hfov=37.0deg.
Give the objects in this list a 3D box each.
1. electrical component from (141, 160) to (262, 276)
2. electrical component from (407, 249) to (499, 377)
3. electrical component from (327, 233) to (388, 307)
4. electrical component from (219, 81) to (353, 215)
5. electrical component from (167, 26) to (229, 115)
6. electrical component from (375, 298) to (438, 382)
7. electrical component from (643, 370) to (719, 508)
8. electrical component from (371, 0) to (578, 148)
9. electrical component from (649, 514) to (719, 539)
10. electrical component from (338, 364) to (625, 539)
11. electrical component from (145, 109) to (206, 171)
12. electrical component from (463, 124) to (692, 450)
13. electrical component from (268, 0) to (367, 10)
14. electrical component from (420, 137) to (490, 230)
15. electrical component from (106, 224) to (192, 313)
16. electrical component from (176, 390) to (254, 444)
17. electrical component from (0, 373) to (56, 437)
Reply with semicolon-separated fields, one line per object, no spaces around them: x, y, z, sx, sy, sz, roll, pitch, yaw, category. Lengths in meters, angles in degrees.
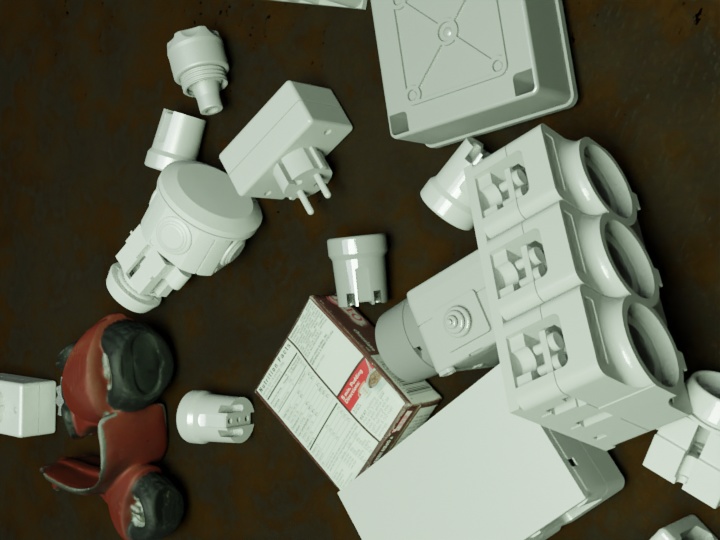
-0.117;-0.039;0.790;0.080;0.080;0.051;51;124;26;electrical component
0.074;0.021;0.628;0.062;0.096;0.061;-33;70;33;electrical component
0.000;0.000;0.723;0.040;0.040;0.046;-5;92;38;electrical component
-0.044;-0.075;0.752;0.083;0.047;0.075;-42;66;30;electrical component
-0.120;-0.149;0.814;0.043;0.043;0.062;-24;77;36;electrical component
0.043;0.040;0.680;0.047;0.055;0.055;-31;71;38;electrical component
0.187;0.087;0.573;0.066;0.048;0.055;31;116;34;electrical component
0.068;-0.141;0.659;0.109;0.056;0.108;-13;82;37;electrical component
0.177;0.190;0.578;0.083;0.047;0.075;48;117;27;electrical component
0.072;0.131;0.651;0.150;0.062;0.089;-43;65;30;electrical component
-0.142;-0.098;0.835;0.040;0.040;0.046;20;96;36;electrical component
0.117;0.007;0.571;0.062;0.089;0.150;-30;51;33;electrical component
-0.039;-0.282;0.740;0.105;0.060;0.186;16;100;37;electrical component
0.067;-0.054;0.671;0.040;0.040;0.046;47;112;28;electrical component
-0.168;0.000;0.851;0.055;0.048;0.066;-46;63;20;electrical component
-0.108;0.111;0.808;0.046;0.040;0.040;-1;89;32;electrical component
-0.326;0.121;0.954;0.083;0.076;0.047;2;91;38;electrical component
